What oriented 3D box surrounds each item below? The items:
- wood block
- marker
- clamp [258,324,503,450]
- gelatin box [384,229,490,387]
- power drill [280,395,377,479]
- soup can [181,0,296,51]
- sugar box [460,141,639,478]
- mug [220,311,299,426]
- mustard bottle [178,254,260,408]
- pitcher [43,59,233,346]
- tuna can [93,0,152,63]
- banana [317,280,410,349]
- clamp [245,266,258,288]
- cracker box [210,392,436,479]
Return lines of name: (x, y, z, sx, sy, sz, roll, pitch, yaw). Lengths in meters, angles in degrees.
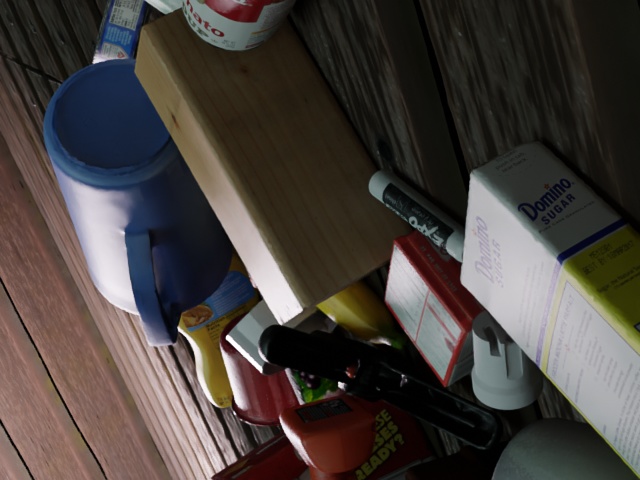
wood block: (-0.034, -0.057, 0.714, 0.206, 0.090, 0.091, 60, 163, 3)
marker: (0.069, -0.008, 0.621, 0.121, 0.020, 0.020, 42, 155, 46)
clamp: (0.042, 0.098, 0.755, 0.164, 0.036, 0.210, 23, 178, 4)
gelatin box: (0.074, 0.040, 0.664, 0.073, 0.030, 0.089, 54, 162, 24)
power drill: (0.024, 0.208, 0.720, 0.184, 0.057, 0.187, -168, 67, -78)
soup can: (-0.043, -0.158, 0.623, 0.068, 0.068, 0.102, 60, 163, 2)
sugar box: (0.134, 0.043, 0.480, 0.176, 0.048, 0.093, 54, 161, 33)
mug: (-0.048, 0.112, 1.035, 0.117, 0.093, 0.081, -79, -21, -59)
mustard bottle: (-0.105, 0.069, 1.090, 0.058, 0.096, 0.191, 24, 139, 65)
pitcher: (-0.143, -0.029, 0.863, 0.149, 0.145, 0.243, 37, 161, 15)
tuna can: (-0.162, -0.183, 0.890, 0.086, 0.033, 0.086, -164, 90, -80)
banana: (-0.006, 0.011, 0.797, 0.198, 0.037, 0.070, 45, 155, 8)
clamp: (-0.057, -0.030, 0.906, 0.120, 0.039, 0.171, 58, 157, 30)
cracker box: (0.034, 0.244, 0.864, 0.213, 0.164, 0.072, 62, 160, -4)
